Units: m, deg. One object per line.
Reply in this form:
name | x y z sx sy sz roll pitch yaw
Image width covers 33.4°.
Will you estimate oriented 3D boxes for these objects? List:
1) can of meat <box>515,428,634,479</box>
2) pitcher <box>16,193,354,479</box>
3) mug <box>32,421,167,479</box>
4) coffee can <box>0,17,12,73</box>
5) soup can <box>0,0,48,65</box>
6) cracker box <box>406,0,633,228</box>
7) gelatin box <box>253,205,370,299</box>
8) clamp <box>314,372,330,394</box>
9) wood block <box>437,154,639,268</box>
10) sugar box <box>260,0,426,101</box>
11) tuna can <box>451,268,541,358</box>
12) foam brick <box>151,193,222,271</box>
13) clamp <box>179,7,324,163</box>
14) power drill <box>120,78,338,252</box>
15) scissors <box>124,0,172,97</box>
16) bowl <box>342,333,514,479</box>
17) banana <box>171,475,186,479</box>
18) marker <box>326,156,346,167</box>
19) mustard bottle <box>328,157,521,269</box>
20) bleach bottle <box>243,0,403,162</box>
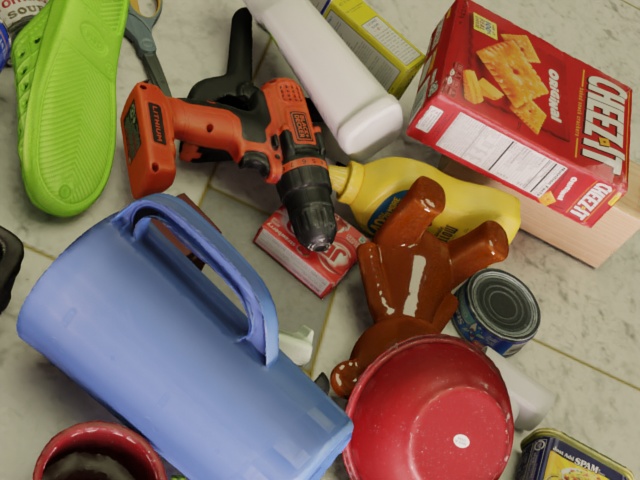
can of meat | 0.219 0.229 0.940 0.102 0.058 0.083 29 51 -4
pitcher | -0.091 0.091 0.787 0.243 0.149 0.145 40 73 11
mug | -0.163 0.197 0.749 0.093 0.082 0.117 9 52 -21
coffee can | -0.330 -0.132 0.892 0.102 0.103 0.140 21 49 -12
soup can | -0.293 -0.224 1.003 0.068 0.069 0.102 -16 66 -35
cracker box | 0.205 -0.131 1.065 0.213 0.072 0.164 26 48 -9
gelatin box | -0.007 0.001 1.009 0.089 0.030 0.073 39 48 5
clamp | -0.063 0.164 0.856 0.120 0.039 0.171 16 51 -2
wood block | 0.240 -0.069 1.148 0.206 0.091 0.090 27 48 -6
sugar box | 0.021 -0.215 1.142 0.176 0.093 0.048 45 48 9
tuna can | 0.173 0.071 1.049 0.086 0.034 0.086 14 51 -18
foam brick | -0.128 0.008 0.910 0.051 0.078 0.052 46 49 12
clamp | -0.078 -0.147 1.077 0.164 0.036 0.209 47 50 6
power drill | -0.080 -0.072 0.969 0.187 0.057 0.184 2 57 -29
scissors | -0.194 -0.201 1.073 0.096 0.016 0.202 7 54 -21
bowl | 0.101 0.160 0.874 0.161 0.055 0.162 -2 95 -22
banana | -0.053 0.260 0.775 0.198 0.069 0.037 40 4 3
marker | 0.053 -0.054 1.089 0.121 0.020 0.020 24 49 -10
mustard bottle | 0.092 -0.033 1.041 0.191 0.096 0.058 20 50 -13
bleach bottle | -0.014 -0.198 1.061 0.068 0.102 0.251 -35 75 -1
